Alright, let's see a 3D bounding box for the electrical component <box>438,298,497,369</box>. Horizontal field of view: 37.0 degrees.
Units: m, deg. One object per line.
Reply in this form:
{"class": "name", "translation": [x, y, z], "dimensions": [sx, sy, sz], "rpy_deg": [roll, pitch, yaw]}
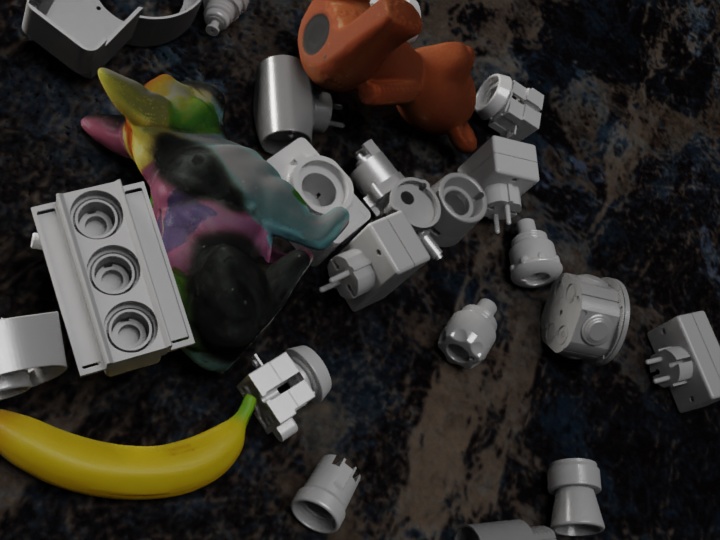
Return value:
{"class": "electrical component", "translation": [0.097, 0.051, 0.924], "dimensions": [0.043, 0.043, 0.062], "rpy_deg": [41, 53, -5]}

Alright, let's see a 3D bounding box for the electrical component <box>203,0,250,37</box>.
{"class": "electrical component", "translation": [-0.120, -0.239, 0.953], "dimensions": [0.040, 0.040, 0.078], "rpy_deg": [25, 57, -15]}

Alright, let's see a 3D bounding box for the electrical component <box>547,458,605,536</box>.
{"class": "electrical component", "translation": [0.180, 0.190, 0.898], "dimensions": [0.045, 0.045, 0.055], "rpy_deg": [13, 60, -22]}

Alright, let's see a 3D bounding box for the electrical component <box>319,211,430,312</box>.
{"class": "electrical component", "translation": [0.000, 0.000, 0.871], "dimensions": [0.076, 0.083, 0.047], "rpy_deg": [-24, 79, -35]}

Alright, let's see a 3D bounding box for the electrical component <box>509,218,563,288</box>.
{"class": "electrical component", "translation": [0.158, -0.018, 0.990], "dimensions": [0.048, 0.048, 0.062], "rpy_deg": [9, 55, -24]}

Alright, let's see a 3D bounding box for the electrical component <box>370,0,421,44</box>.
{"class": "electrical component", "translation": [0.025, -0.239, 1.028], "dimensions": [0.055, 0.048, 0.066], "rpy_deg": [-1, 66, -20]}

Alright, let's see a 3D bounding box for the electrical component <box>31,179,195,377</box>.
{"class": "electrical component", "translation": [-0.172, 0.008, 0.746], "dimensions": [0.079, 0.063, 0.121], "rpy_deg": [-16, 78, -19]}

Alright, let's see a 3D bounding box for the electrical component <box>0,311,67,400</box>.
{"class": "electrical component", "translation": [-0.245, 0.053, 0.709], "dimensions": [0.099, 0.099, 0.064], "rpy_deg": [-12, 79, -32]}

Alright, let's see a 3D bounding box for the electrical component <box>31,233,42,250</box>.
{"class": "electrical component", "translation": [-0.212, -0.018, 0.798], "dimensions": [0.061, 0.035, 0.035], "rpy_deg": [8, 63, -22]}

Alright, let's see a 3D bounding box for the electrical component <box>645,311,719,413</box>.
{"class": "electrical component", "translation": [0.299, 0.089, 1.010], "dimensions": [0.076, 0.047, 0.083], "rpy_deg": [-9, 71, -31]}

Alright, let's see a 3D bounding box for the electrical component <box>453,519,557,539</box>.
{"class": "electrical component", "translation": [0.119, 0.220, 0.851], "dimensions": [0.081, 0.043, 0.043], "rpy_deg": [2, 66, -28]}

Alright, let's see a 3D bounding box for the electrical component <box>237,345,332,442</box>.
{"class": "electrical component", "translation": [-0.056, 0.089, 0.822], "dimensions": [0.055, 0.048, 0.066], "rpy_deg": [-31, 83, -28]}

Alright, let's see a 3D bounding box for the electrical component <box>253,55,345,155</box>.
{"class": "electrical component", "translation": [-0.050, -0.140, 0.939], "dimensions": [0.079, 0.043, 0.077], "rpy_deg": [7, 63, -26]}

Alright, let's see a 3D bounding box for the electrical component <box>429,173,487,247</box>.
{"class": "electrical component", "translation": [0.081, -0.055, 0.965], "dimensions": [0.055, 0.047, 0.055], "rpy_deg": [12, 61, -23]}

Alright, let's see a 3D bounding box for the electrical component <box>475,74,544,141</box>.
{"class": "electrical component", "translation": [0.145, -0.160, 1.053], "dimensions": [0.055, 0.048, 0.066], "rpy_deg": [29, 56, -22]}

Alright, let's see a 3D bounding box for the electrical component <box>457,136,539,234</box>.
{"class": "electrical component", "translation": [0.128, -0.071, 0.986], "dimensions": [0.047, 0.066, 0.076], "rpy_deg": [10, 62, -24]}

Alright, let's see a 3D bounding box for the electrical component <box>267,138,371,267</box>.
{"class": "electrical component", "translation": [-0.042, -0.058, 0.895], "dimensions": [0.089, 0.056, 0.050], "rpy_deg": [49, 54, 1]}

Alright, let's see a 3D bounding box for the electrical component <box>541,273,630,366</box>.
{"class": "electrical component", "translation": [0.202, 0.043, 0.962], "dimensions": [0.051, 0.080, 0.080], "rpy_deg": [12, 61, -17]}

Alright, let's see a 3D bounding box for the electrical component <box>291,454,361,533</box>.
{"class": "electrical component", "translation": [-0.024, 0.166, 0.804], "dimensions": [0.040, 0.040, 0.046], "rpy_deg": [38, 48, -6]}
